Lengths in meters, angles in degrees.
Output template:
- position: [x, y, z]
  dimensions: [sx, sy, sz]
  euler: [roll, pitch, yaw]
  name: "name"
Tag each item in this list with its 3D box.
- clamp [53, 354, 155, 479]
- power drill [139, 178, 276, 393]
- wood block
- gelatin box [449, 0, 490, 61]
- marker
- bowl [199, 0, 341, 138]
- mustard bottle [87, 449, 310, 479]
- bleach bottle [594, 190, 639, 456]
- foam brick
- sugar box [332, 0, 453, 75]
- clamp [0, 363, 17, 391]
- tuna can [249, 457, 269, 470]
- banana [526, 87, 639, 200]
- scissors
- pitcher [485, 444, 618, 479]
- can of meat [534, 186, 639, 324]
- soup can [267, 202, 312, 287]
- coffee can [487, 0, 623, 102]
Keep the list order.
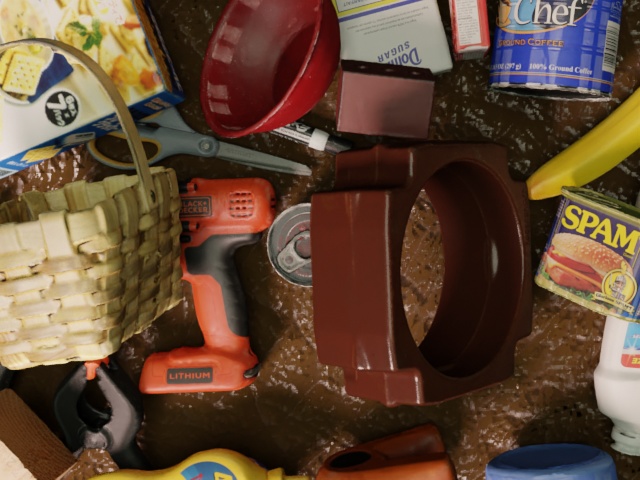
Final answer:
- position: [-0.203, 0.170, 0.939]
  dimensions: [0.120, 0.039, 0.171]
  euler: [-4, 116, 2]
  name: "clamp"
- position: [-0.126, 0.038, 0.937]
  dimensions: [0.184, 0.057, 0.188]
  euler: [-2, 95, 12]
  name: "power drill"
- position: [-0.315, 0.231, 0.887]
  dimensions: [0.206, 0.091, 0.090]
  euler: [-44, 90, 6]
  name: "wood block"
- position: [0.122, -0.191, 0.889]
  dimensions: [0.030, 0.089, 0.073]
  euler: [-6, 93, 7]
  name: "gelatin box"
- position: [-0.024, -0.097, 0.940]
  dimensions: [0.121, 0.020, 0.020]
  euler: [20, 95, 3]
  name: "marker"
- position: [-0.033, -0.153, 0.893]
  dimensions: [0.055, 0.162, 0.162]
  euler: [21, 96, -37]
  name: "bowl"
- position: [-0.101, 0.230, 0.910]
  dimensions: [0.191, 0.058, 0.096]
  euler: [-13, 81, 2]
  name: "mustard bottle"
- position: [0.299, 0.062, 0.907]
  dimensions: [0.102, 0.068, 0.251]
  euler: [12, 96, 6]
  name: "bleach bottle"
- position: [0.053, -0.116, 0.878]
  dimensions: [0.078, 0.053, 0.051]
  euler: [6, 109, -2]
  name: "foam brick"
- position: [0.049, -0.220, 0.915]
  dimensions: [0.093, 0.048, 0.176]
  euler: [-13, 96, 5]
  name: "sugar box"
- position: [-0.308, 0.086, 0.963]
  dimensions: [0.210, 0.036, 0.164]
  euler: [-38, 90, 6]
  name: "clamp"
- position: [-0.077, 0.238, 0.958]
  dimensions: [0.086, 0.033, 0.086]
  euler: [0, 94, 4]
  name: "tuna can"
- position: [0.254, -0.100, 0.899]
  dimensions: [0.198, 0.069, 0.037]
  euler: [-46, 50, 16]
  name: "banana"
- position: [-0.108, -0.103, 0.948]
  dimensions: [0.202, 0.016, 0.096]
  euler: [-1, 93, 4]
  name: "scissors"
- position: [0.216, 0.300, 0.896]
  dimensions: [0.149, 0.145, 0.243]
  euler: [-6, 90, -25]
  name: "pitcher"
- position: [0.234, 0.012, 0.871]
  dimensions: [0.102, 0.057, 0.084]
  euler: [27, 108, 37]
  name: "can of meat"
- position: [-0.006, 0.001, 0.903]
  dimensions: [0.068, 0.102, 0.068]
  euler: [0, 93, 4]
  name: "soup can"
- position: [0.196, -0.189, 0.877]
  dimensions: [0.103, 0.103, 0.140]
  euler: [6, 94, 4]
  name: "coffee can"
